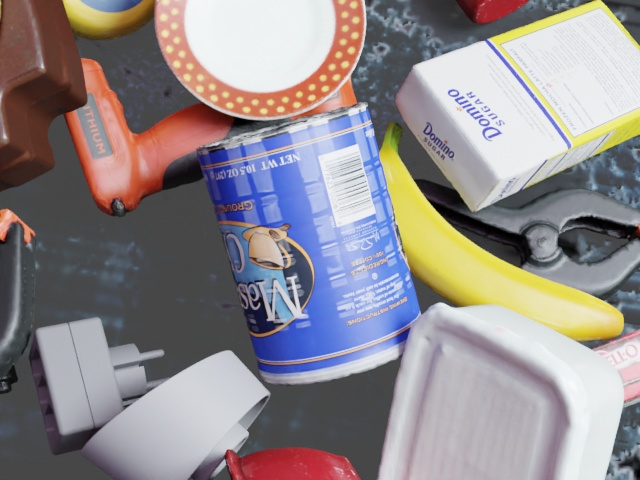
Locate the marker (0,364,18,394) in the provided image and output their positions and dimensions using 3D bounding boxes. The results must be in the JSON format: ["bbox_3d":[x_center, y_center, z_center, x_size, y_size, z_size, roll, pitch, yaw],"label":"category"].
[{"bbox_3d":[-0.208,0.037,0.665,0.020,0.020,0.121,-14,72,-8],"label":"marker"}]

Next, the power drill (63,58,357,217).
[{"bbox_3d":[-0.074,-0.105,0.689,0.187,0.057,0.184,-18,85,-7],"label":"power drill"}]

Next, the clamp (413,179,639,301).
[{"bbox_3d":[0.133,0.000,0.690,0.171,0.039,0.120,-16,77,-6],"label":"clamp"}]

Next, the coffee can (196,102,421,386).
[{"bbox_3d":[-0.004,0.001,0.620,0.102,0.103,0.140,-17,98,-9],"label":"coffee can"}]

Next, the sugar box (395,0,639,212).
[{"bbox_3d":[0.142,-0.091,0.692,0.176,0.048,0.093,-24,71,-29],"label":"sugar box"}]

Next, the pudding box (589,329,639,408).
[{"bbox_3d":[0.182,0.075,0.625,0.090,0.113,0.039,-18,75,-10],"label":"pudding box"}]

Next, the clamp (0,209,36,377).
[{"bbox_3d":[-0.241,0.074,0.626,0.165,0.036,0.210,17,72,16],"label":"clamp"}]

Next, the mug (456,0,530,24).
[{"bbox_3d":[0.125,-0.207,0.744,0.117,0.093,0.081,-21,75,-49],"label":"mug"}]

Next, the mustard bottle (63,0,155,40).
[{"bbox_3d":[-0.138,-0.191,0.730,0.191,0.058,0.096,-26,88,-11],"label":"mustard bottle"}]

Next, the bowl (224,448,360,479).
[{"bbox_3d":[0.014,0.166,0.554,0.055,0.162,0.162,-31,75,-4],"label":"bowl"}]

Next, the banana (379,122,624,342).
[{"bbox_3d":[0.091,0.006,0.652,0.069,0.037,0.198,-44,72,-8],"label":"banana"}]
